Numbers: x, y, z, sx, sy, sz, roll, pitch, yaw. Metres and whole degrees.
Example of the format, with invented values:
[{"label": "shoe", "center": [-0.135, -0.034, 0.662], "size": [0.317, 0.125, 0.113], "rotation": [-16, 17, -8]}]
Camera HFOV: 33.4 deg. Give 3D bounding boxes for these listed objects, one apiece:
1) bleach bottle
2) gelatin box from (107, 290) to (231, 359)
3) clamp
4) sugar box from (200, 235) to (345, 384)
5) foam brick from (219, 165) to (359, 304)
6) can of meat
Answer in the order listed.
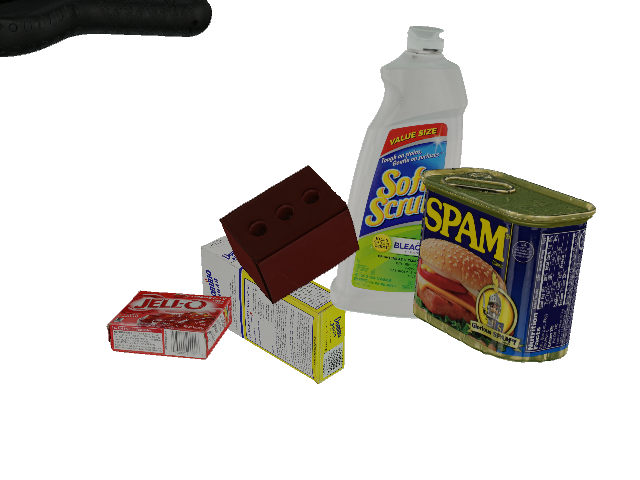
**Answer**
[{"label": "bleach bottle", "center": [0.070, -0.060, 0.933], "size": [0.102, 0.251, 0.068], "rotation": [7, 18, 4]}, {"label": "gelatin box", "center": [-0.129, 0.071, 0.925], "size": [0.089, 0.030, 0.073], "rotation": [4, 21, 13]}, {"label": "clamp", "center": [-0.164, -0.144, 0.633], "size": [0.171, 0.039, 0.120], "rotation": [-11, 31, -29]}, {"label": "sugar box", "center": [-0.051, 0.069, 1.117], "size": [0.048, 0.093, 0.176], "rotation": [-27, 41, -37]}, {"label": "foam brick", "center": [-0.020, -0.004, 0.751], "size": [0.078, 0.051, 0.053], "rotation": [-33, 51, -13]}, {"label": "can of meat", "center": [0.097, 0.012, 0.592], "size": [0.057, 0.084, 0.102], "rotation": [-7, 20, -32]}]
